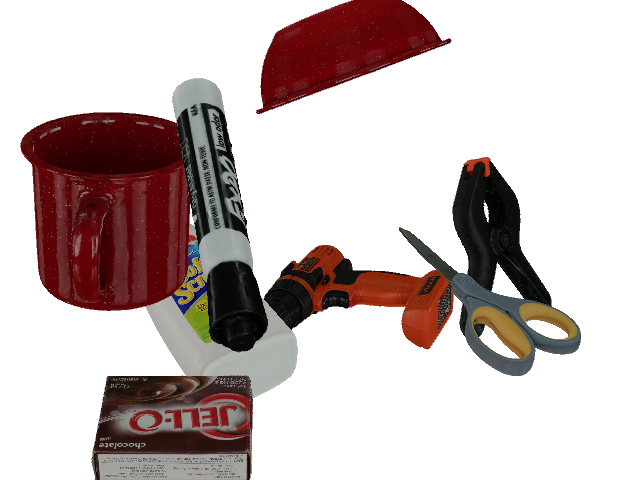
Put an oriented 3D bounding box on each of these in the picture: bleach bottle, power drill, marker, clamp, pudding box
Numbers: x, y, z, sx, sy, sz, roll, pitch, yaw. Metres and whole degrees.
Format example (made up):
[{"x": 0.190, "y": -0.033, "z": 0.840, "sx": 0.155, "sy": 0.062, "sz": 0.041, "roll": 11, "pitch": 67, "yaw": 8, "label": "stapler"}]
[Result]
[{"x": -0.126, "y": 0.048, "z": 0.992, "sx": 0.102, "sy": 0.068, "sz": 0.251, "roll": -21, "pitch": 43, "yaw": -27, "label": "bleach bottle"}, {"x": 0.037, "y": 0.065, "z": 1.140, "sx": 0.188, "sy": 0.057, "sz": 0.184, "roll": 9, "pitch": 29, "yaw": 22, "label": "power drill"}, {"x": -0.036, "y": -0.012, "z": 0.370, "sx": 0.020, "sy": 0.121, "sz": 0.020, "roll": -8, "pitch": -42, "yaw": -8, "label": "marker"}, {"x": 0.159, "y": 0.010, "z": 1.021, "sx": 0.039, "sy": 0.171, "sz": 0.120, "roll": -14, "pitch": 9, "yaw": 46, "label": "clamp"}, {"x": -0.107, "y": 0.140, "z": 0.789, "sx": 0.113, "sy": 0.039, "sz": 0.090, "roll": -2, "pitch": 28, "yaw": -3, "label": "pudding box"}]

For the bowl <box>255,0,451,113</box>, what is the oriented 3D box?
[{"x": 0.016, "y": -0.151, "z": 0.830, "sx": 0.162, "sy": 0.055, "sz": 0.162, "roll": -20, "pitch": 7, "yaw": 2, "label": "bowl"}]

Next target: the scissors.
[{"x": 0.134, "y": 0.040, "z": 0.843, "sx": 0.096, "sy": 0.016, "sz": 0.202, "roll": -2, "pitch": 31, "yaw": -13, "label": "scissors"}]

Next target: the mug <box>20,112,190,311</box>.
[{"x": -0.111, "y": -0.010, "z": 0.563, "sx": 0.093, "sy": 0.081, "sz": 0.117, "roll": 3, "pitch": 26, "yaw": -3, "label": "mug"}]
